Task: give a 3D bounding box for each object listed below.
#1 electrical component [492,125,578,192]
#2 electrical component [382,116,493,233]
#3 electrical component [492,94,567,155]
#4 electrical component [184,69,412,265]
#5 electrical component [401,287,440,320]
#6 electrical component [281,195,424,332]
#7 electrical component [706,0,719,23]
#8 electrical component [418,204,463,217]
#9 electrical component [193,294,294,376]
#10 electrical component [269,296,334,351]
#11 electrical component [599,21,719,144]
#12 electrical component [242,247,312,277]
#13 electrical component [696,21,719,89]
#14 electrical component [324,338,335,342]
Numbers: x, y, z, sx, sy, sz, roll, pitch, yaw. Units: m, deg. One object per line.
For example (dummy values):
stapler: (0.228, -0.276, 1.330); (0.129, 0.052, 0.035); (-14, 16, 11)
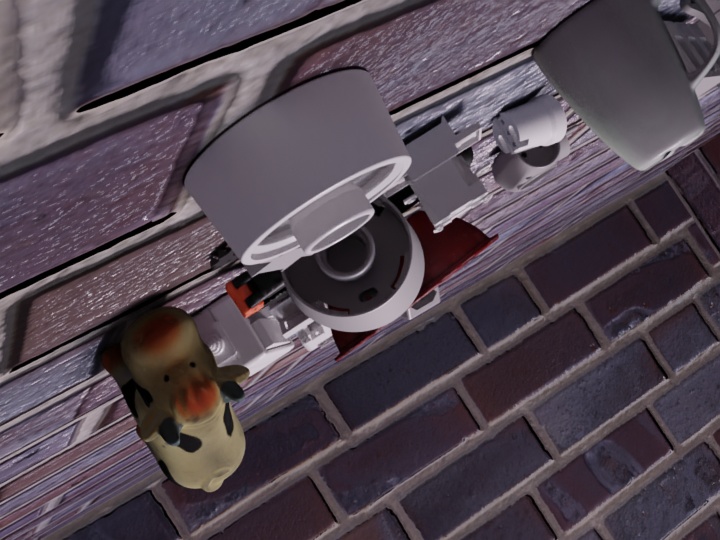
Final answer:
electrical component: (0.168, -0.112, 0.998); (0.079, 0.044, 0.077); (-31, 174, -13)
electrical component: (0.055, -0.064, 0.743); (0.081, 0.063, 0.042); (-32, 172, 3)
electrical component: (0.133, -0.114, 0.850); (0.046, 0.040, 0.040); (-22, 170, -25)
electrical component: (-0.025, -0.043, 0.534); (0.108, 0.060, 0.108); (-31, 173, -4)
electrical component: (0.038, -0.002, 1.132); (0.047, 0.083, 0.076); (-28, -149, -32)
electrical component: (-0.006, -0.008, 0.735); (0.099, 0.099, 0.064); (-32, 168, -2)
electrical component: (0.283, -0.204, 0.771); (0.095, 0.059, 0.054); (-25, 171, -44)
electrical component: (0.087, -0.066, 1.013); (0.061, 0.035, 0.035); (-33, 174, -12)
electrical component: (-0.102, 0.055, 0.913); (0.061, 0.061, 0.096); (-33, 173, 13)
electrical component: (-0.048, 0.031, 0.923); (0.042, 0.063, 0.081); (-32, -145, 7)
electrical component: (0.241, -0.160, 0.896); (0.089, 0.061, 0.150); (-36, 173, 29)
electrical component: (-0.043, -0.032, 0.629); (0.064, 0.042, 0.081); (-38, 173, 18)
electrical component: (0.379, -0.237, 0.973); (0.105, 0.060, 0.186); (-29, 173, -24)
electrical component: (-0.018, 0.034, 1.077); (0.080, 0.080, 0.051); (-34, 168, 21)
